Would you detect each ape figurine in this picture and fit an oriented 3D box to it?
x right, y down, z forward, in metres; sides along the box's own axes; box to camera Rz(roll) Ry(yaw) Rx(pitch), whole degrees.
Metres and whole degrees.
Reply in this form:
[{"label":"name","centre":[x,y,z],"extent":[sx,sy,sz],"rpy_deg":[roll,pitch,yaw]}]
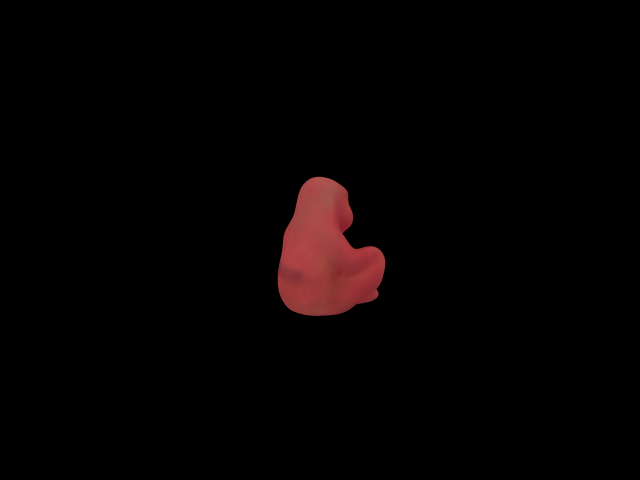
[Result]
[{"label":"ape figurine","centre":[0.004,0.001,0.400],"extent":[0.076,0.092,0.077],"rpy_deg":[-13,22,-35]}]
